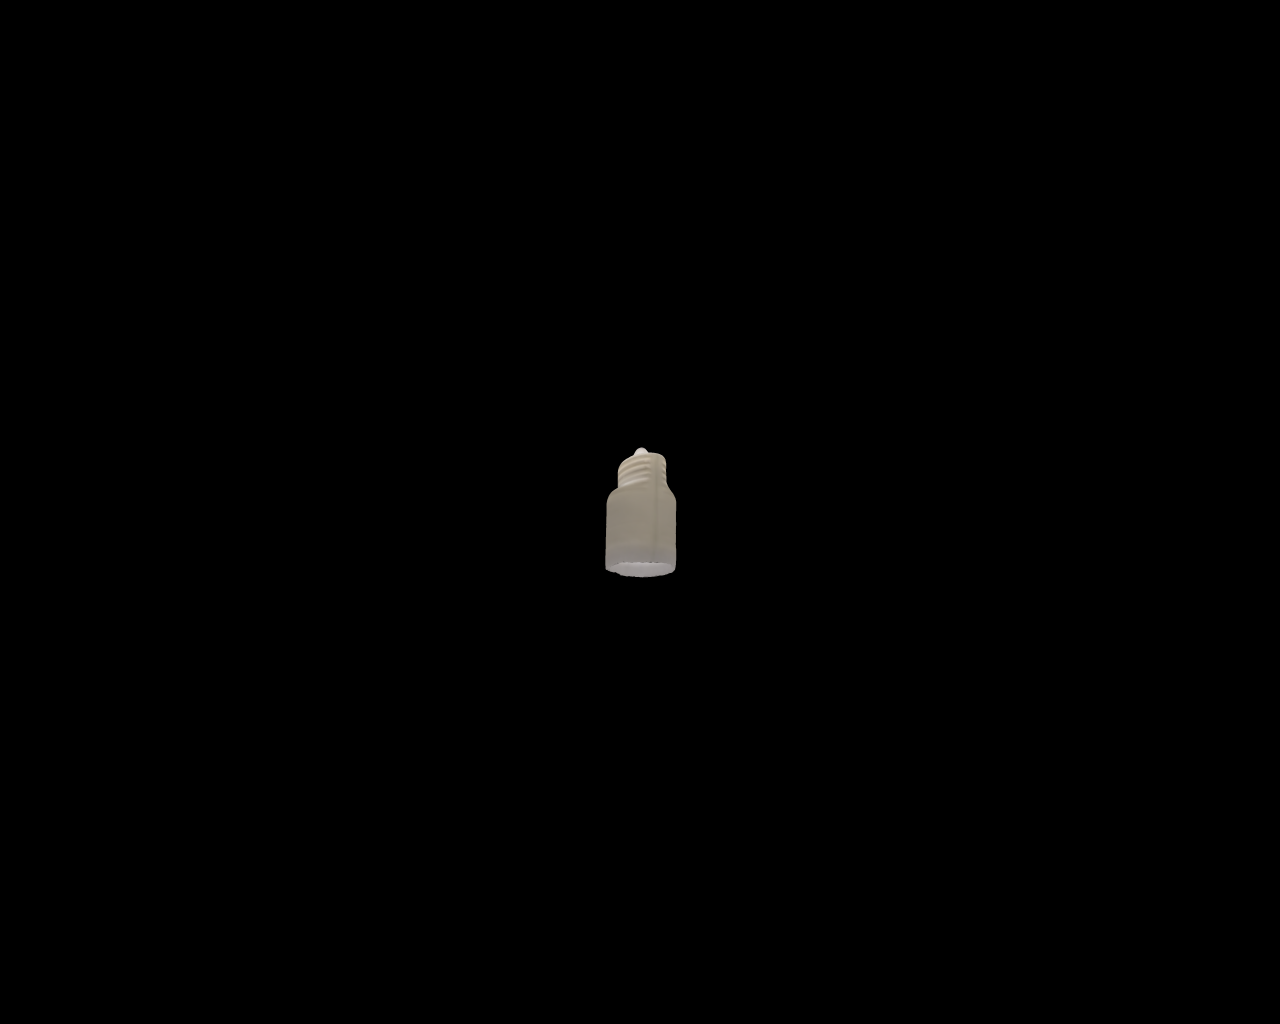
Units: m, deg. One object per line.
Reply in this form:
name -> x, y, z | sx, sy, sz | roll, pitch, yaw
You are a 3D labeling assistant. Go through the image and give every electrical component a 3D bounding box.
electrical component -> 0.001, -0.003, 0.650 | 0.043, 0.081, 0.043 | 0, -18, 0
